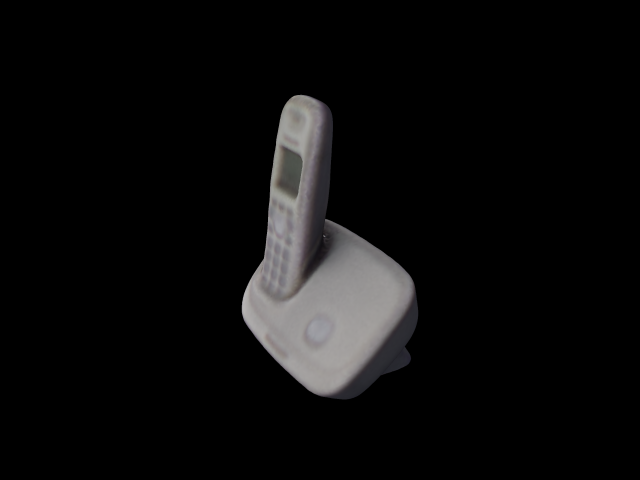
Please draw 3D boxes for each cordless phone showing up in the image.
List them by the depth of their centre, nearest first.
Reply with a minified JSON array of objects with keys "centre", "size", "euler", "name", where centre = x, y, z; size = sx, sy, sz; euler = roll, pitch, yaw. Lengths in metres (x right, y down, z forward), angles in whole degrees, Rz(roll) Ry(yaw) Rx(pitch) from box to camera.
[{"centre":[0.004,0.001,0.400],"size":[0.094,0.185,0.147],"euler":[-18,32,-31],"name":"cordless phone"}]
